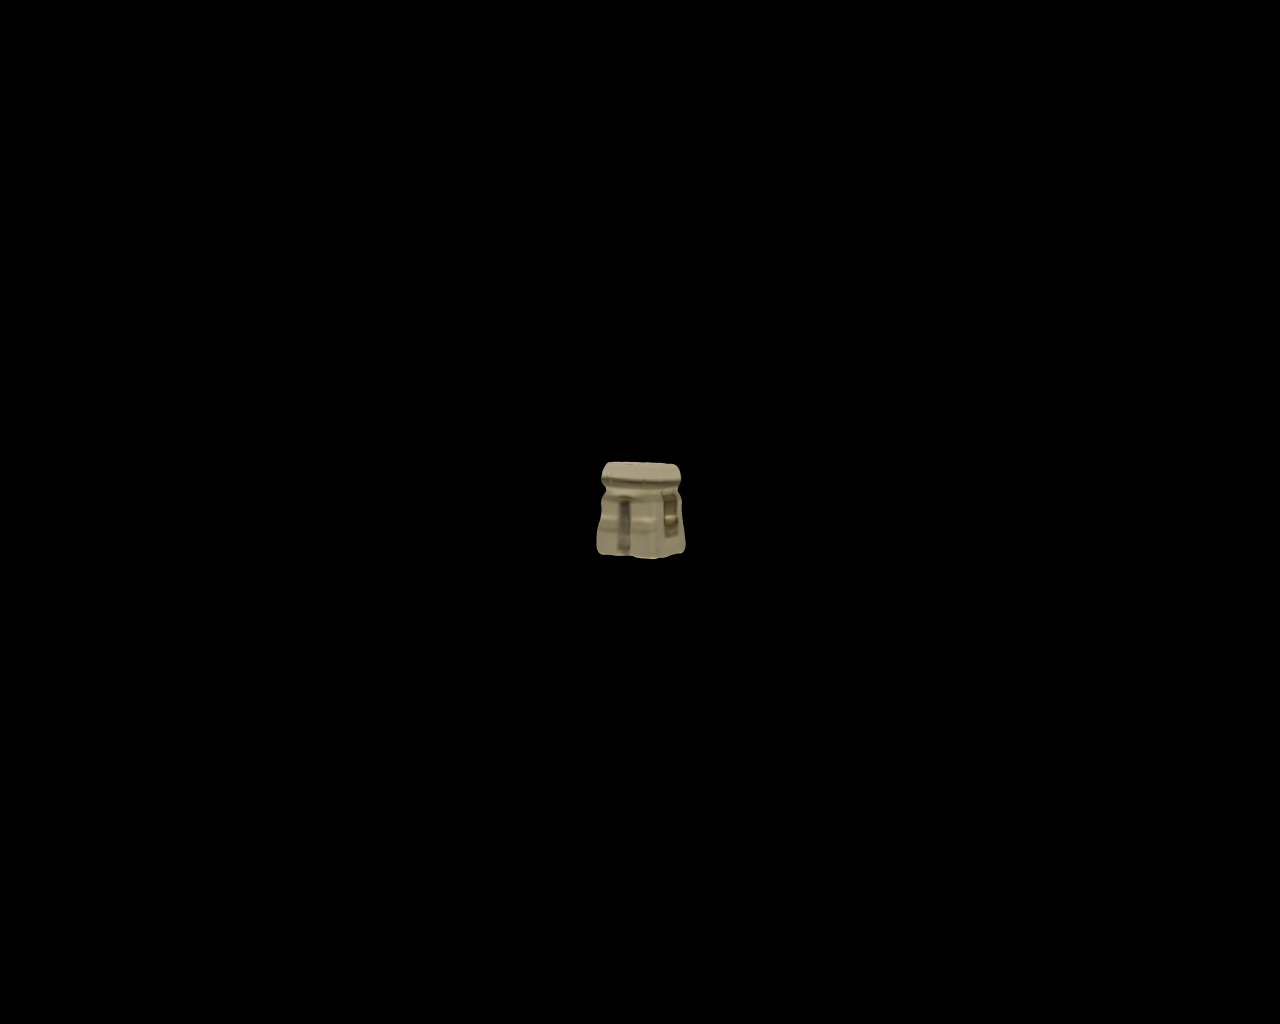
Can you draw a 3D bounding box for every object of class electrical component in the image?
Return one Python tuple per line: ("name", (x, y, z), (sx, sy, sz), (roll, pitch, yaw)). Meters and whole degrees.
("electrical component", (0.001, -0.003, 0.650), (0.066, 0.055, 0.048), (4, 6, 33))
